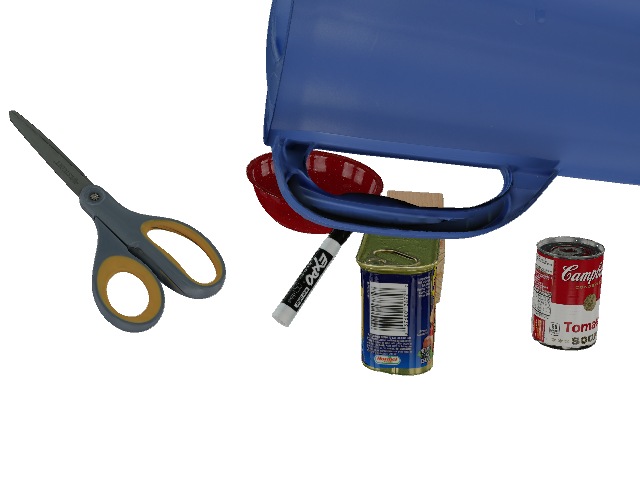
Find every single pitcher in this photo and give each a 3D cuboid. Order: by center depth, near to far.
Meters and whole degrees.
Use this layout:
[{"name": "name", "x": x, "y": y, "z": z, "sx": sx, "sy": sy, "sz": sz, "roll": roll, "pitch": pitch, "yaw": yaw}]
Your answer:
[{"name": "pitcher", "x": 0.090, "y": -0.089, "z": 0.588, "sx": 0.242, "sy": 0.149, "sz": 0.145, "roll": 9, "pitch": 36, "yaw": -6}]

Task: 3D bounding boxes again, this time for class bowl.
[{"name": "bowl", "x": -0.010, "y": -0.052, "z": 1.251, "sx": 0.162, "sy": 0.055, "sz": 0.162, "roll": 6, "pitch": 27, "yaw": -3}]

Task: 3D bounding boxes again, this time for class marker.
[{"name": "marker", "x": -0.005, "y": 0.027, "z": 1.003, "sx": 0.020, "sy": 0.121, "sz": 0.020, "roll": 32, "pitch": -15, "yaw": 10}]

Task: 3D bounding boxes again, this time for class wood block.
[{"name": "wood block", "x": 0.138, "y": 0.005, "z": 1.603, "sx": 0.091, "sy": 0.090, "sz": 0.206, "roll": 4, "pitch": 25, "yaw": 4}]

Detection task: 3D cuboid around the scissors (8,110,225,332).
[{"name": "scissors", "x": -0.158, "y": -0.010, "z": 0.720, "sx": 0.202, "sy": 0.096, "sz": 0.016, "roll": 30, "pitch": -31, "yaw": 10}]

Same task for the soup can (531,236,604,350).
[{"name": "soup can", "x": 0.254, "y": 0.054, "z": 1.100, "sx": 0.068, "sy": 0.102, "sz": 0.068, "roll": 0, "pitch": 17, "yaw": 0}]

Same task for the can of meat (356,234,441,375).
[{"name": "can of meat", "x": 0.058, "y": 0.041, "z": 0.781, "sx": 0.057, "sy": 0.084, "sz": 0.102, "roll": 2, "pitch": 19, "yaw": 8}]
